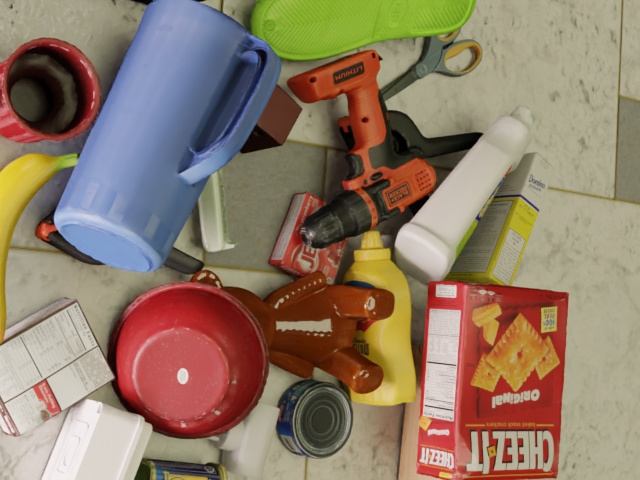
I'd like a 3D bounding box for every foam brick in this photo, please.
[{"bbox_3d":[-0.067,-0.129,1.125,0.053,0.078,0.051,39,66,-27],"label":"foam brick"}]

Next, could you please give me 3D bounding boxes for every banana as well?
[{"bbox_3d":[-0.288,-0.003,0.977,0.037,0.070,0.197,63,45,-70],"label":"banana"}]

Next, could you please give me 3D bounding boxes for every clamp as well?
[{"bbox_3d":[-0.194,-0.027,1.057,0.171,0.039,0.120,4,75,-34],"label":"clamp"},{"bbox_3d":[0.112,-0.101,1.271,0.209,0.036,0.164,36,72,-27],"label":"clamp"}]

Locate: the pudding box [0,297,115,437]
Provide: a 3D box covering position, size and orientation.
[{"bbox_3d":[-0.261,0.119,1.004,0.113,0.039,0.090,-32,107,-33],"label":"pudding box"}]

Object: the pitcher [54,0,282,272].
[{"bbox_3d":[-0.143,-0.096,0.997,0.145,0.149,0.242,24,68,-6],"label":"pitcher"}]

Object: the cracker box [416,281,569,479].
[{"bbox_3d":[0.195,0.157,1.187,0.163,0.072,0.214,7,85,-35],"label":"cracker box"}]

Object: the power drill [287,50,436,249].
[{"bbox_3d":[0.031,-0.101,1.169,0.184,0.057,0.187,-29,107,-31],"label":"power drill"}]

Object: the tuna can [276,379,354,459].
[{"bbox_3d":[-0.005,0.198,1.181,0.085,0.034,0.086,1,87,-35],"label":"tuna can"}]

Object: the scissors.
[{"bbox_3d":[0.120,-0.226,1.297,0.201,0.016,0.096,-19,97,-34],"label":"scissors"}]

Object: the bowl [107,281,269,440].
[{"bbox_3d":[-0.131,0.124,1.032,0.162,0.055,0.162,0,98,1],"label":"bowl"}]

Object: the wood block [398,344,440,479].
[{"bbox_3d":[0.158,0.231,1.259,0.090,0.091,0.206,10,82,-35],"label":"wood block"}]

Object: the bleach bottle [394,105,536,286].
[{"bbox_3d":[0.180,-0.066,1.240,0.068,0.102,0.250,33,67,12],"label":"bleach bottle"}]

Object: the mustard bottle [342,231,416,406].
[{"bbox_3d":[0.062,0.085,1.194,0.058,0.096,0.191,-2,89,-34],"label":"mustard bottle"}]

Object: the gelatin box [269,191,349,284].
[{"bbox_3d":[-0.008,0.002,1.189,0.073,0.030,0.089,29,72,-30],"label":"gelatin box"}]

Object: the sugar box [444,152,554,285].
[{"bbox_3d":[0.217,-0.020,1.308,0.048,0.094,0.176,37,69,-29],"label":"sugar box"}]

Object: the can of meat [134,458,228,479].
[{"bbox_3d":[-0.147,0.271,1.066,0.083,0.058,0.102,13,80,-31],"label":"can of meat"}]

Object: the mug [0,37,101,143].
[{"bbox_3d":[-0.271,-0.131,0.980,0.117,0.082,0.093,-17,98,-35],"label":"mug"}]

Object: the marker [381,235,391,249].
[{"bbox_3d":[0.072,0.055,1.250,0.020,0.020,0.121,4,86,-35],"label":"marker"}]
